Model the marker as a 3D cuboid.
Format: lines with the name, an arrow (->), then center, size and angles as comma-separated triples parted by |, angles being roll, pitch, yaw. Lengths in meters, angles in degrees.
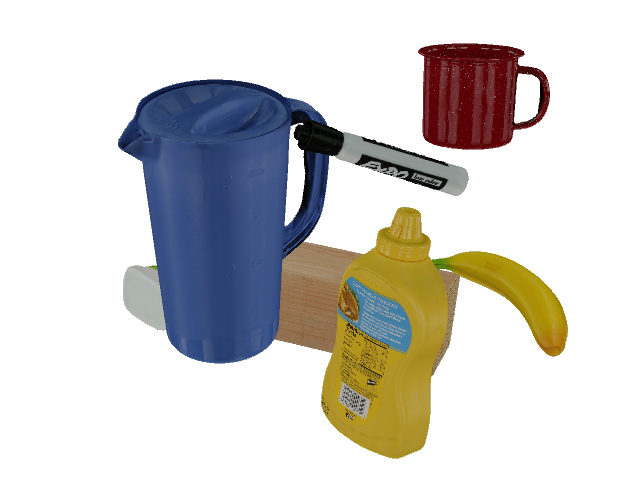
marker -> 0.038, -0.051, 0.658 | 0.121, 0.020, 0.020 | 15, -7, -27

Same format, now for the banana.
banana -> 0.190, 0.055, 1.062 | 0.069, 0.037, 0.198 | -33, 36, -16

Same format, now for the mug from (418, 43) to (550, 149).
mug -> 0.144, -0.128, 0.948 | 0.117, 0.081, 0.093 | 4, 19, 12

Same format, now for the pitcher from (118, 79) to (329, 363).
pitcher -> -0.082, -0.016, 0.965 | 0.149, 0.243, 0.144 | 11, 33, 16

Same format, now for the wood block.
wood block -> 0.038, 0.070, 1.170 | 0.206, 0.091, 0.090 | 12, 22, 16

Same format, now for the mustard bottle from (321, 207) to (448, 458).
mustard bottle -> 0.053, 0.066, 0.831 | 0.058, 0.192, 0.096 | -11, 28, -39

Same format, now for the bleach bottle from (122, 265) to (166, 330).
bleach bottle -> -0.132, 0.055, 1.427 | 0.250, 0.068, 0.103 | -12, 28, -42
